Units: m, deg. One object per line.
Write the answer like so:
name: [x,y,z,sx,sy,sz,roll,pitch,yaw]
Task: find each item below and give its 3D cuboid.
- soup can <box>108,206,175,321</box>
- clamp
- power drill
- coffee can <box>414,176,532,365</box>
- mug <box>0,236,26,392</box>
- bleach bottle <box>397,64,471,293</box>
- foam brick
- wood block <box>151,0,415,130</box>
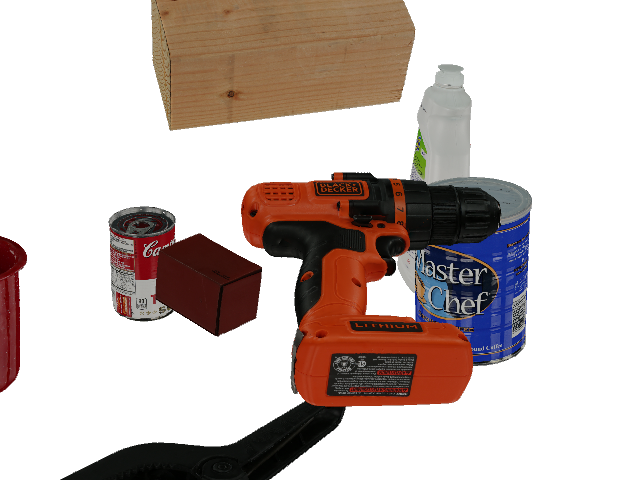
soup can: [-0.184,0.025,1.112,0.068,0.102,0.068,2,26,-1]
clamp: [-0.051,0.132,0.575,0.209,0.036,0.165,-1,20,-14]
power drill: [0.044,0.024,0.695,0.184,0.057,0.187,-2,36,-6]
coffee can: [0.135,0.026,0.955,0.103,0.140,0.103,-2,24,1]
mug: [-0.233,0.050,0.639,0.093,0.081,0.117,20,26,35]
bleach bottle: [0.135,-0.069,1.197,0.068,0.251,0.102,-1,24,-12]
foam brick: [-0.097,0.037,0.919,0.078,0.051,0.052,28,33,32]
wood block: [-0.035,-0.166,0.914,0.206,0.090,0.091,-9,-35,-13]
